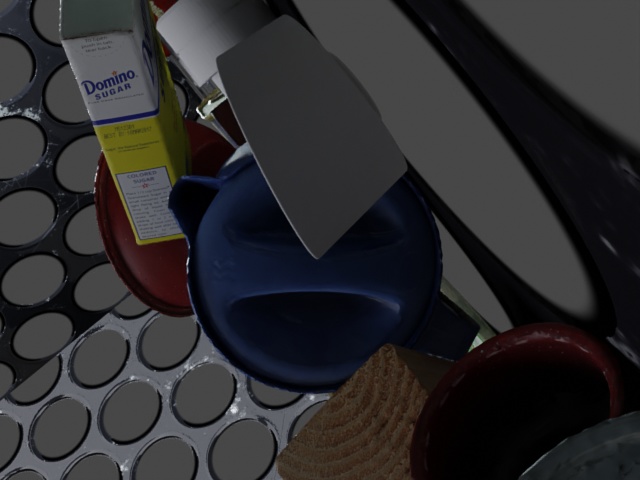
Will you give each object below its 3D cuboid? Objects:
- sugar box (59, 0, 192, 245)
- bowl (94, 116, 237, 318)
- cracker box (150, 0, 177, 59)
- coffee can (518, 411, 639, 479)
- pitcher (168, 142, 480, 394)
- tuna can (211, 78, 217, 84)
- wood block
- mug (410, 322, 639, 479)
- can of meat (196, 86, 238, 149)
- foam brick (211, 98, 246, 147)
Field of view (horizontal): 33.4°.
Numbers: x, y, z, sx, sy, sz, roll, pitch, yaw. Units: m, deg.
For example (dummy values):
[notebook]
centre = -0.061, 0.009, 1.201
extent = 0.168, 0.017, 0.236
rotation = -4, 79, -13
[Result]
[sugar box]
centre = -0.111, -0.087, 0.641
extent = 0.176, 0.048, 0.093
rotation = 85, 176, -52
[bowl]
centre = -0.092, -0.025, 0.799
extent = 0.161, 0.055, 0.162
rotation = 19, -113, -53
[cracker box]
centre = -0.174, -0.237, 0.722
extent = 0.214, 0.072, 0.164
rotation = 50, 179, 17
[coffee can]
centre = 0.119, 0.130, 0.312
extent = 0.140, 0.103, 0.103
rotation = 51, 179, -35
[pitcher]
centre = -0.004, 0.001, 0.658
extent = 0.243, 0.145, 0.149
rotation = -118, 10, -78
[tuna can]
centre = -0.084, -0.154, 0.819
extent = 0.086, 0.034, 0.086
rotation = 50, 179, 1
[wood block]
centre = 0.082, 0.132, 0.584
extent = 0.205, 0.090, 0.091
rotation = 22, -156, -54
[mug]
centre = 0.105, 0.093, 0.418
extent = 0.117, 0.093, 0.081
rotation = -8, 136, 45
[can of meat]
centre = -0.056, -0.098, 0.927
extent = 0.084, 0.057, 0.102
rotation = 48, 180, -17
[foam brick]
centre = -0.039, -0.083, 0.834
extent = 0.051, 0.053, 0.078
rotation = 50, 180, 26
